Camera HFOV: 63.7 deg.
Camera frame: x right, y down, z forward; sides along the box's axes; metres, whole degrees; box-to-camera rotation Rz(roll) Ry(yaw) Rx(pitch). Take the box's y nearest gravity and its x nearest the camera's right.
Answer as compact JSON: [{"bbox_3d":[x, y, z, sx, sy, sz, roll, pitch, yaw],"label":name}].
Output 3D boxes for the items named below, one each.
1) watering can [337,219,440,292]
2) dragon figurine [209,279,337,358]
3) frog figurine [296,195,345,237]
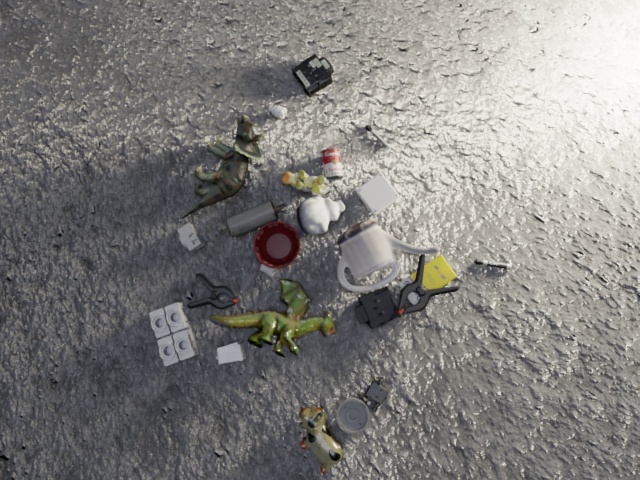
[{"bbox_3d":[0.199,0.031,1.709,0.346,0.104,0.226,-28,80,12],"label":"watering can"},{"bbox_3d":[-0.139,0.245,1.726,0.411,0.120,0.247,23,66,5],"label":"dragon figurine"},{"bbox_3d":[0.005,-0.088,1.747,0.159,0.120,0.140,-14,61,13],"label":"frog figurine"}]
